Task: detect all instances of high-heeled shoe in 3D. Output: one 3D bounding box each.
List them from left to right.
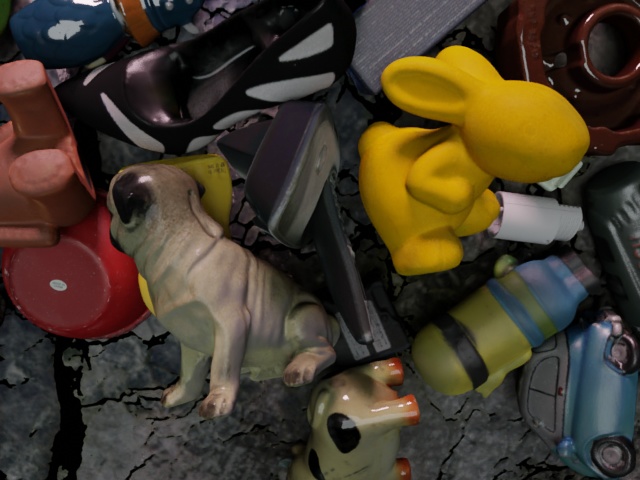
[{"bbox_3d":[-0.099,-0.133,0.404,0.249,0.145,0.086,-3,73,-4],"label":"high-heeled shoe"}]

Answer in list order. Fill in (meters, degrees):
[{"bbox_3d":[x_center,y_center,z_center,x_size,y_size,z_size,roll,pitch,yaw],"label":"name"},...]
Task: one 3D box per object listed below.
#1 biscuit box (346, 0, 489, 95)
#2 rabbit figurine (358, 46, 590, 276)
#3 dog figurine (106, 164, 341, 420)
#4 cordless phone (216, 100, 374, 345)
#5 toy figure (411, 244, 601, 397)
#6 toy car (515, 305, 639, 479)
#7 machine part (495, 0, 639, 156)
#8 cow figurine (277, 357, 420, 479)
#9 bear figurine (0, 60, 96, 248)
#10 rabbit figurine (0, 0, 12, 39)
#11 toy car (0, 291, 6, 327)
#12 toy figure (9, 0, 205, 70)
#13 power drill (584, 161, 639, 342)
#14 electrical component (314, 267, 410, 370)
[{"bbox_3d":[0.098,-0.204,0.434,0.203,0.059,0.062,-39,104,10],"label":"biscuit box"},{"bbox_3d":[0.116,-0.071,0.418,0.122,0.173,0.162,-24,92,-36],"label":"rabbit figurine"},{"bbox_3d":[-0.070,0.024,0.438,0.121,0.172,0.190,-12,91,42],"label":"dog figurine"},{"bbox_3d":[0.000,-0.002,0.424,0.089,0.146,0.184,-21,80,3],"label":"cordless phone"},{"bbox_3d":[0.166,0.071,0.496,0.180,0.082,0.089,-38,135,13],"label":"toy figure"},{"bbox_3d":[0.241,0.143,0.511,0.103,0.109,0.161,3,98,20],"label":"toy car"},{"bbox_3d":[0.228,-0.152,0.433,0.179,0.056,0.179,-1,96,-6],"label":"machine part"},{"bbox_3d":[0.021,0.204,0.521,0.127,0.086,0.194,-3,128,-5],"label":"cow figurine"},{"bbox_3d":[-0.287,-0.042,0.417,0.196,0.132,0.120,-15,72,-15],"label":"bear figurine"},{"bbox_3d":[-0.340,-0.193,0.432,0.170,0.121,0.158,7,114,17],"label":"rabbit figurine"},{"bbox_3d":[-0.353,0.004,0.500,0.089,0.053,0.202,-7,102,-8],"label":"toy car"},{"bbox_3d":[-0.171,-0.185,0.442,0.154,0.064,0.058,-18,69,-2],"label":"toy figure"},{"bbox_3d":[0.363,0.004,0.487,0.207,0.086,0.232,-33,100,17],"label":"power drill"},{"bbox_3d":[0.046,0.094,0.525,0.075,0.048,0.119,-19,103,7],"label":"electrical component"}]
